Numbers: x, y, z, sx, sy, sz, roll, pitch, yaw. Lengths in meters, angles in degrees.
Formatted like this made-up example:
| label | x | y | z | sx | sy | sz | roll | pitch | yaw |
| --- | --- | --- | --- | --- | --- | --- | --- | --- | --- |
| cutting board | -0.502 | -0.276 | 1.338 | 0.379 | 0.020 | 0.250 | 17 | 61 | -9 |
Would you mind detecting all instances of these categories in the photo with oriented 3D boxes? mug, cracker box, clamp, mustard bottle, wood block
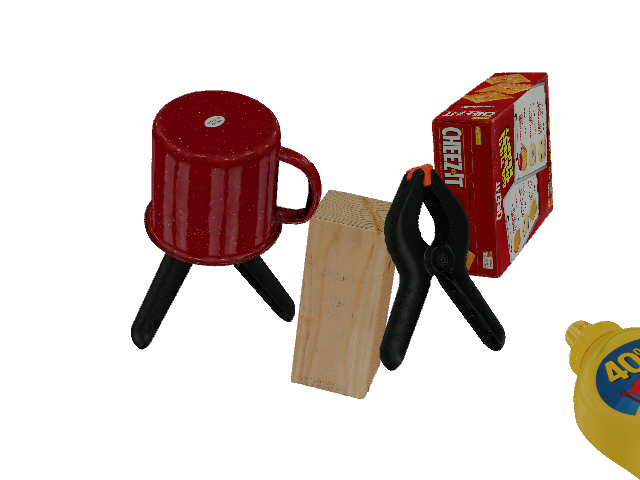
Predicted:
| label | x | y | z | sx | sy | sz | roll | pitch | yaw |
| --- | --- | --- | --- | --- | --- | --- | --- | --- | --- |
| mug | -0.057 | -0.041 | 0.693 | 0.117 | 0.081 | 0.093 | 12 | 41 | 6 |
| cracker box | 0.185 | -0.076 | 1.130 | 0.072 | 0.164 | 0.213 | 4 | 22 | 26 |
| clamp | -0.095 | -0.009 | 0.976 | 0.164 | 0.210 | 0.036 | 0 | 0 | -34 |
| mustard bottle | 0.202 | 0.100 | 0.610 | 0.096 | 0.058 | 0.192 | -17 | 32 | -17 |
| clamp | 0.086 | 0.025 | 0.891 | 0.120 | 0.171 | 0.039 | -16 | -1 | -33 |
| wood block | 0.030 | 0.060 | 1.200 | 0.090 | 0.206 | 0.090 | 12 | 24 | 11 |
